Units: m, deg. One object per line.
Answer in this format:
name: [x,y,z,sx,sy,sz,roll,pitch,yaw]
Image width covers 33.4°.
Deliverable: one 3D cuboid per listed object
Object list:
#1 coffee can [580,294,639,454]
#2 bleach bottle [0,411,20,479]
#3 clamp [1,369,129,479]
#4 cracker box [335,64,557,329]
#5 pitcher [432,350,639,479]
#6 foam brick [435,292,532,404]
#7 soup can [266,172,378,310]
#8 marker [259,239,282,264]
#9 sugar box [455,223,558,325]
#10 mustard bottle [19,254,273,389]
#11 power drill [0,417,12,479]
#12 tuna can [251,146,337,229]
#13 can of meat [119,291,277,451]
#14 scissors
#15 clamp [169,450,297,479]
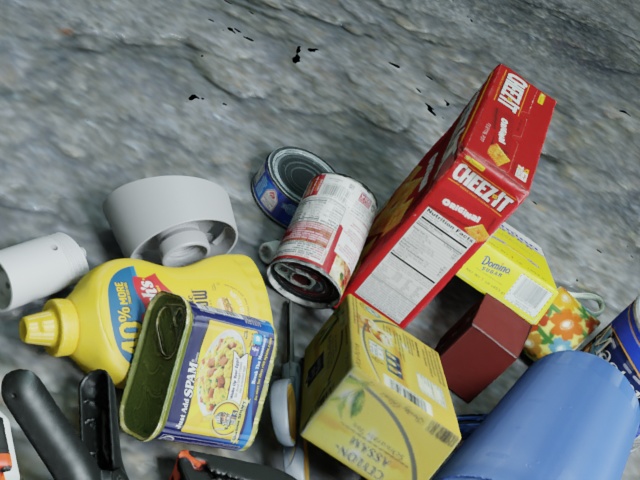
coffee can: [0.286,0.126,0.974,0.102,0.140,0.103,21,41,-19]
bleach bottle: [-0.245,0.076,0.678,0.068,0.103,0.251,-14,66,-29]
clamp: [-0.140,0.155,0.683,0.171,0.039,0.120,68,17,3]
cracker box: [0.107,-0.032,0.942,0.072,0.214,0.164,34,38,-4]
pitcher: [0.164,0.182,0.850,0.149,0.145,0.242,52,36,1]
foam brick: [0.140,0.096,0.946,0.051,0.078,0.052,39,38,1]
soup can: [0.003,0.000,0.926,0.068,0.069,0.102,29,58,-8]
marker: [-0.006,0.001,0.980,0.120,0.020,0.020,-15,60,-45]
sugar box: [0.174,0.017,1.028,0.093,0.048,0.176,34,17,-3]
mustard bottle: [-0.129,0.061,0.793,0.191,0.058,0.096,-1,73,-36]
power drill: [-0.213,0.135,0.553,0.057,0.188,0.184,3,50,-33]
tuna can: [-0.019,-0.048,1.010,0.086,0.034,0.086,21,40,-19]
can of meat: [-0.083,0.095,0.752,0.083,0.058,0.102,18,85,-37]
scissors: [-0.026,0.100,0.823,0.016,0.096,0.202,-10,49,4]
clamp: [-0.007,0.203,0.718,0.210,0.036,0.164,33,29,21]
